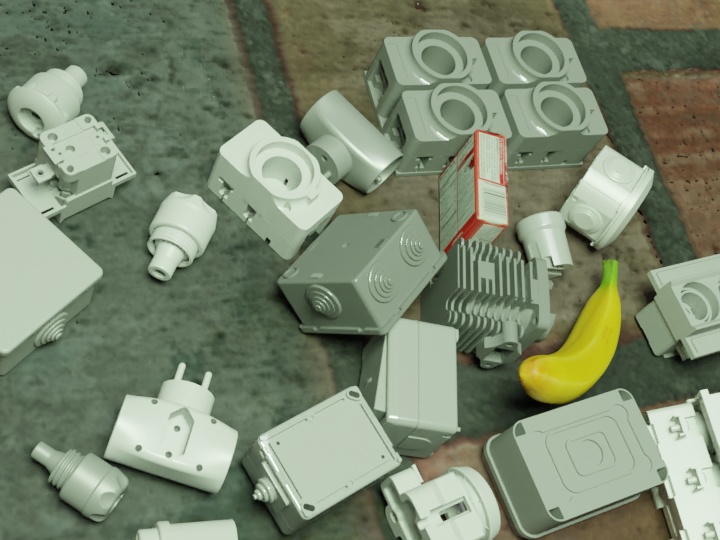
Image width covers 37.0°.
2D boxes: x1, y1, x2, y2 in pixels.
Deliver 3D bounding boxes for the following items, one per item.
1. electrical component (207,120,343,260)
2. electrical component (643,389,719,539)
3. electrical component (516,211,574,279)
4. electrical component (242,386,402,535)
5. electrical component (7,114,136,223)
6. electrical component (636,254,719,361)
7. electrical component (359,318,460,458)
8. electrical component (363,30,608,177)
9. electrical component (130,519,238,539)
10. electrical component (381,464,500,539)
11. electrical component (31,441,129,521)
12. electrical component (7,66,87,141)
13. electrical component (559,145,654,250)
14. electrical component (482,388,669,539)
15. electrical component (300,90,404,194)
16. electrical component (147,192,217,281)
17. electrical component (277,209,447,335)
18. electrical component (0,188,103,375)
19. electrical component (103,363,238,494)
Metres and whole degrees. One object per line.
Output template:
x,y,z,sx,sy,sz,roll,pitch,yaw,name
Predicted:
-0.064,-0.063,0.815,0.089,0.055,0.050,43,56,6,electrical component
0.256,0.162,0.808,0.063,0.078,0.121,-11,65,-2,electrical component
0.153,-0.020,0.886,0.040,0.040,0.046,-4,69,-23,electrical component
-0.033,0.131,0.716,0.096,0.061,0.061,-25,76,-29,electrical component
-0.202,-0.073,0.763,0.081,0.063,0.042,-32,79,-32,electrical component
0.298,0.031,0.898,0.121,0.063,0.078,-12,67,-26,electrical component
0.031,0.078,0.770,0.061,0.061,0.096,11,59,-15,electrical component
0.110,-0.145,0.925,0.186,0.060,0.105,-5,65,-24,electrical component
-0.105,0.210,0.634,0.057,0.078,0.113,1,62,-24,electrical component
0.058,0.168,0.733,0.057,0.058,0.078,-18,70,-25,electrical component
-0.179,0.129,0.677,0.061,0.035,0.035,33,56,2,electrical component
-0.226,-0.128,0.796,0.048,0.048,0.062,32,49,-2,electrical component
0.207,-0.061,0.905,0.051,0.080,0.080,34,56,6,electrical component
0.155,0.142,0.786,0.113,0.057,0.078,-13,69,-27,electrical component
-0.018,-0.093,0.857,0.077,0.043,0.079,45,57,7,electrical component
-0.132,-0.022,0.773,0.043,0.043,0.062,25,58,-6,electrical component
0.000,0.000,0.779,0.099,0.100,0.048,-49,121,-34,electrical component
-0.235,0.009,0.713,0.100,0.048,0.099,42,56,5,electrical component
-0.119,0.099,0.711,0.077,0.043,0.079,20,57,-10,electrical component
